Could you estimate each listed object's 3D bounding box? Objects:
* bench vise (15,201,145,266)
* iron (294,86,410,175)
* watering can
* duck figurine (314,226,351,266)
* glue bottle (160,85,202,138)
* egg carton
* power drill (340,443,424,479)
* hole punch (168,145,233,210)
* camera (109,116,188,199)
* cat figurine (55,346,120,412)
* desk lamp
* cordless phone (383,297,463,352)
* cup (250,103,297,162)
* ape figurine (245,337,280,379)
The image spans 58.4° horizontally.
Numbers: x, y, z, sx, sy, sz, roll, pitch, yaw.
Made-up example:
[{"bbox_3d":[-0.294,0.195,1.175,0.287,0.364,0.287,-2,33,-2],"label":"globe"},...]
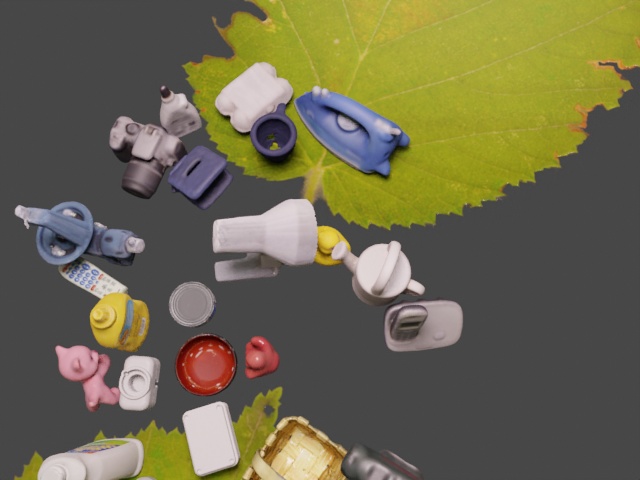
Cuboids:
[{"bbox_3d":[-0.432,-0.023,1.036,0.207,0.220,0.121,-8,76,-3],"label":"bench vise"},{"bbox_3d":[0.053,-0.243,1.141,0.258,0.141,0.119,32,77,7],"label":"iron"},{"bbox_3d":[0.106,0.058,1.039,0.173,0.194,0.101,3,76,0],"label":"watering can"},{"bbox_3d":[0.010,0.004,1.107,0.104,0.086,0.077,23,77,5],"label":"duck figurine"},{"bbox_3d":[-0.284,-0.257,1.122,0.078,0.173,0.037,-24,77,-6],"label":"glue bottle"},{"bbox_3d":[-0.135,-0.295,1.188,0.150,0.069,0.107,-43,80,-10],"label":"egg carton"},{"bbox_3d":[0.139,0.411,0.942,0.229,0.208,0.076,30,77,7],"label":"power drill"},{"bbox_3d":[-0.242,-0.129,1.133,0.101,0.091,0.109,37,78,8],"label":"hole punch"},{"bbox_3d":[-0.356,-0.161,1.134,0.143,0.101,0.137,19,76,4],"label":"camera"},{"bbox_3d":[-0.419,0.242,1.022,0.067,0.118,0.128,-23,77,-6],"label":"cat figurine"},{"bbox_3d":[-0.106,0.006,1.038,0.203,0.213,0.118,-7,76,-3],"label":"desk lamp"},{"bbox_3d":[0.191,0.145,1.023,0.147,0.185,0.094,-8,76,-3],"label":"cordless phone"},{"bbox_3d":[-0.088,-0.208,1.154,0.091,0.095,0.118,12,76,2],"label":"cup"},{"bbox_3d":[-0.113,0.218,1.047,0.076,0.092,0.078,29,77,6],"label":"ape figurine"}]
